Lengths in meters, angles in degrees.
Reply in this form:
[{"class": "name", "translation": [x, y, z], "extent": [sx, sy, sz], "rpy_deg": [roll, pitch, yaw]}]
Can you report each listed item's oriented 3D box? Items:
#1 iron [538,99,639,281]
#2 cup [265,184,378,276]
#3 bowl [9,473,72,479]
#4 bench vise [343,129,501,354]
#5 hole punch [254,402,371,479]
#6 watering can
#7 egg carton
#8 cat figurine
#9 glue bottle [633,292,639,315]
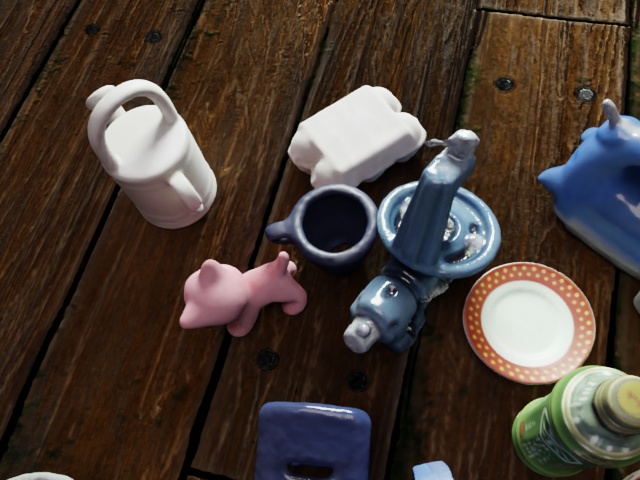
[{"class": "iron", "translation": [0.357, -0.033, 0.566], "extent": [0.119, 0.141, 0.257], "rpy_deg": [-43, 68, -13]}, {"class": "cup", "translation": [0.006, 0.002, 0.614], "extent": [0.117, 0.095, 0.091], "rpy_deg": [-7, 64, 3]}, {"class": "bowl", "translation": [-0.249, 0.300, 0.515], "extent": [0.167, 0.075, 0.167], "rpy_deg": [-2, 65, 5]}, {"class": "bench vise", "translation": [0.102, 0.012, 0.530], "extent": [0.121, 0.220, 0.207], "rpy_deg": [15, 68, 13]}, {"class": "hole punch", "translation": [-0.003, 0.203, 0.524], "extent": [0.108, 0.091, 0.101], "rpy_deg": [3, 65, 8]}, {"class": "watering can", "translation": [-0.194, -0.101, 0.630], "extent": [0.172, 0.194, 0.101], "rpy_deg": [22, 69, 16]}, {"class": "egg carton", "translation": [0.042, -0.115, 0.679], "extent": [0.150, 0.069, 0.107], "rpy_deg": [-33, 66, -9]}, {"class": "cat figurine", "translation": [-0.083, 0.050, 0.589], "extent": [0.128, 0.118, 0.067], "rpy_deg": [-25, 65, -6]}, {"class": "glue bottle", "translation": [0.344, 0.051, 0.511], "extent": [0.037, 0.173, 0.078], "rpy_deg": [-29, 65, -7]}]
